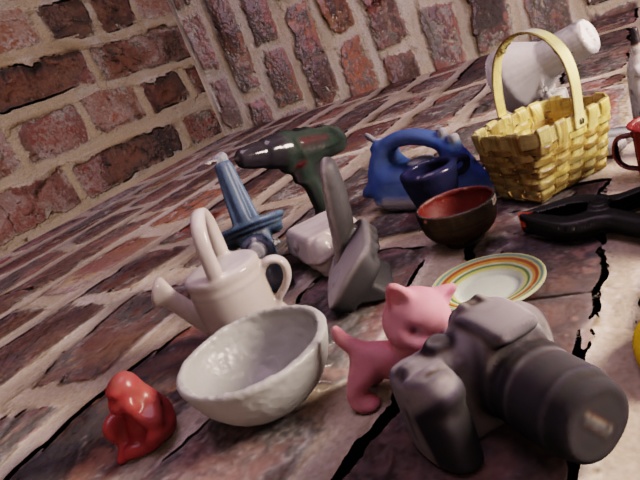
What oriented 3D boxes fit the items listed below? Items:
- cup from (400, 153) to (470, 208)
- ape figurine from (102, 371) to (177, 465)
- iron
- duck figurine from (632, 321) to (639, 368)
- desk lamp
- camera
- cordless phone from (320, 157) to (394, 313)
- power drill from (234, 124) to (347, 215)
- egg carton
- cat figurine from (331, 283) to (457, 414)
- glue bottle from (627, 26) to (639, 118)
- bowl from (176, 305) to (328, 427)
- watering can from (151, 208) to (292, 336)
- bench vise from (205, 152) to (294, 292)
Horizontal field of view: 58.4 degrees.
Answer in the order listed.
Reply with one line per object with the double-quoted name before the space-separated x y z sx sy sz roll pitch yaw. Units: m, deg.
"cup" 0.193 -0.079 0.908 0.118 0.095 0.091 -25 19 -10
"ape figurine" -0.198 0.182 0.610 0.077 0.092 0.076 -4 25 42
"iron" 0.184 -0.137 1.008 0.257 0.142 0.119 -1 27 47
"duck figurine" 0.283 0.055 0.448 0.077 0.086 0.105 -2 27 45
"desk lamp" 0.401 -0.248 0.966 0.202 0.214 0.118 0 28 48
"camera" 0.141 0.108 0.431 0.143 0.101 0.136 -27 19 -15
"cordless phone" 0.028 -0.010 0.754 0.094 0.185 0.147 -20 19 5
"power drill" -0.029 -0.109 1.058 0.230 0.209 0.075 -33 22 -32
"egg carton" 0.008 0.003 0.920 0.107 0.069 0.150 -27 19 -17
"cat figurine" 0.072 0.089 0.533 0.127 0.118 0.067 -16 19 16
"glue bottle" 0.522 -0.259 0.927 0.037 0.173 0.078 -15 20 19
"bowl" -0.060 0.141 0.601 0.167 0.075 0.167 -19 19 7
"watering can" -0.128 0.054 0.730 0.173 0.194 0.100 -27 19 -16
"bench vise" -0.106 -0.035 0.914 0.122 0.220 0.206 -29 20 -20
